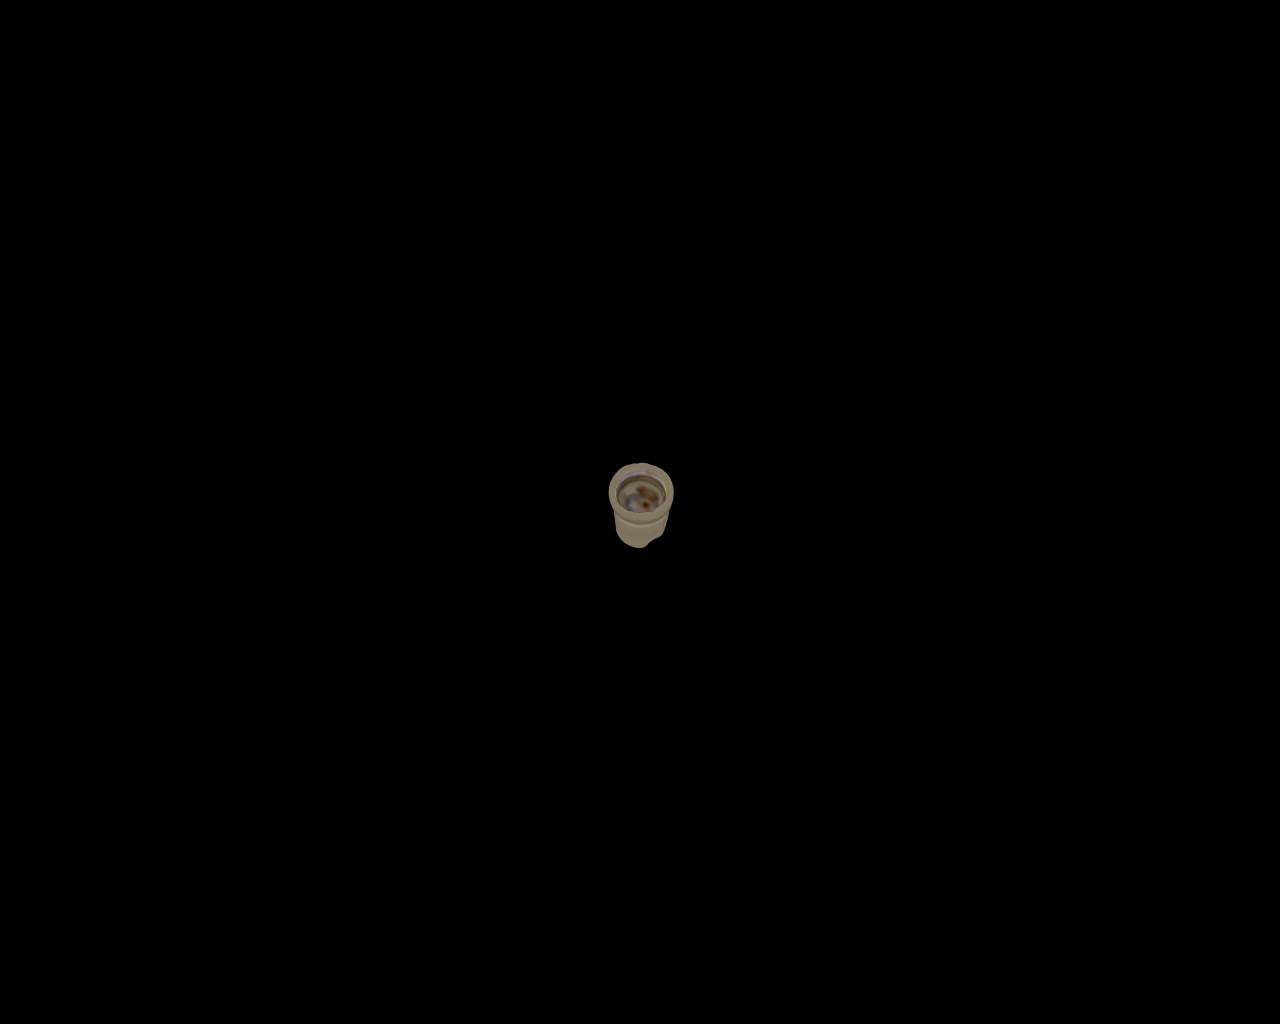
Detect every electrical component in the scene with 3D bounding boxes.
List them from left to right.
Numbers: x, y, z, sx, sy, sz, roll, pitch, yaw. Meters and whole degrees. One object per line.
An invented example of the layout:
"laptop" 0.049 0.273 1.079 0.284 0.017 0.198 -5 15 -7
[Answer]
"electrical component" 0.001 -0.003 0.650 0.040 0.040 0.046 0 -33 0
